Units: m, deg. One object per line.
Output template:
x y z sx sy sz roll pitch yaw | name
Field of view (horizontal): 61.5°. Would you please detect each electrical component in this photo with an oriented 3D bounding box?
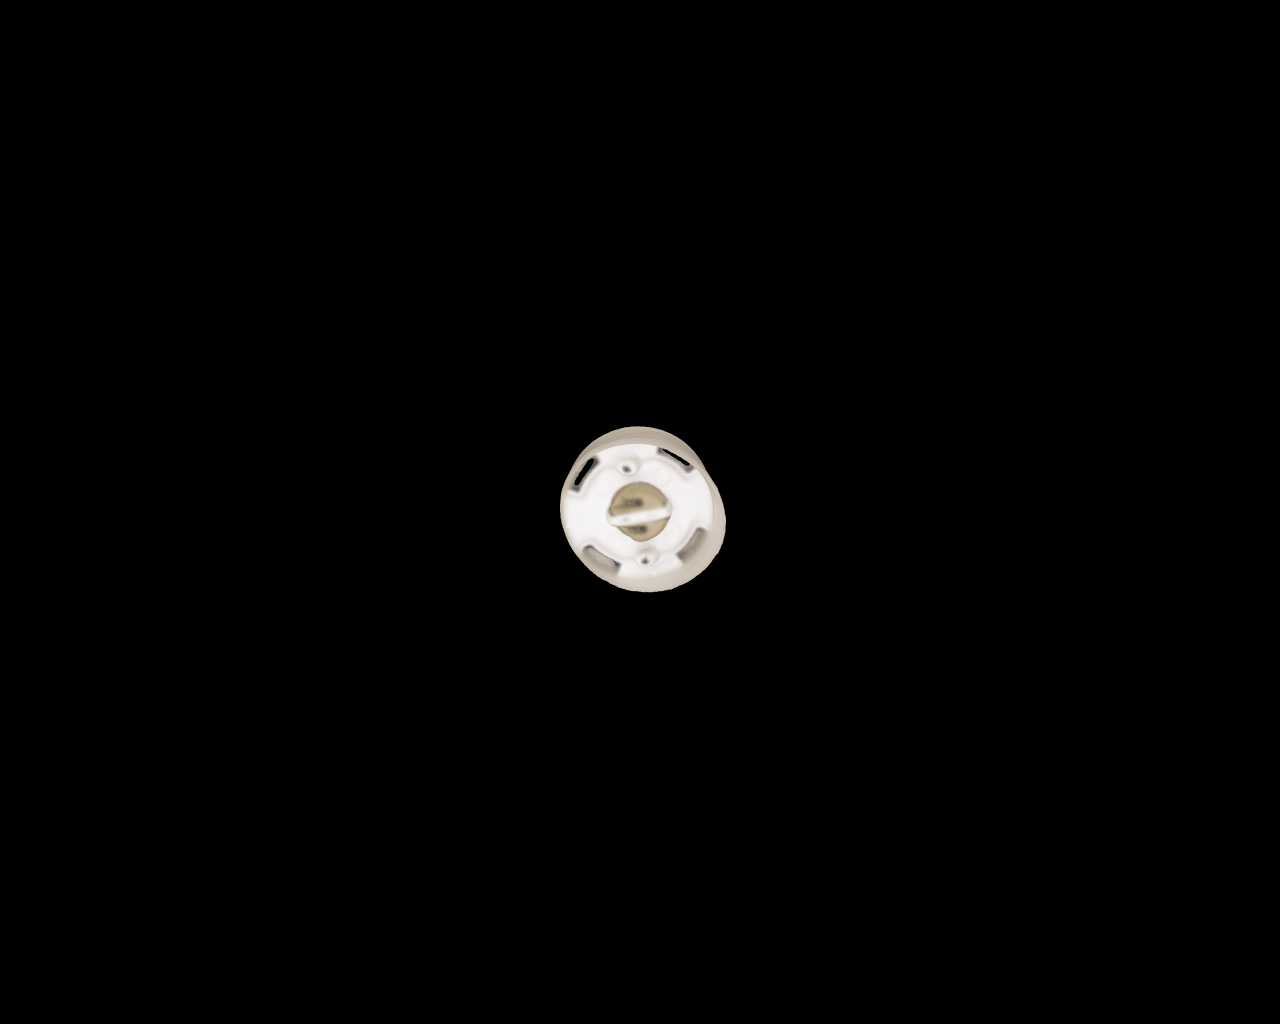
0.001 -0.003 0.650 0.099 0.099 0.064 0 21 0 | electrical component
